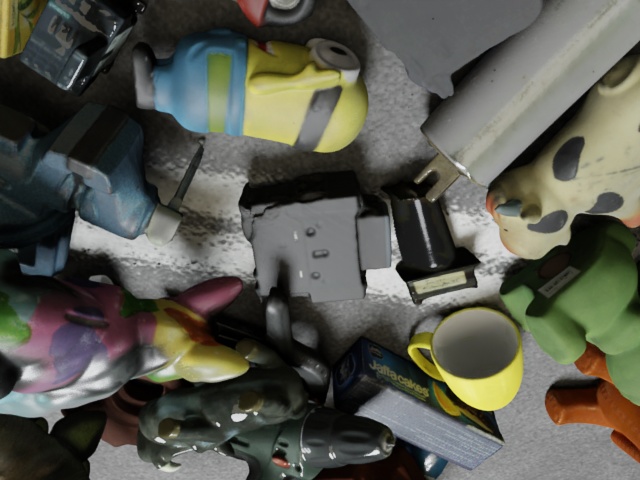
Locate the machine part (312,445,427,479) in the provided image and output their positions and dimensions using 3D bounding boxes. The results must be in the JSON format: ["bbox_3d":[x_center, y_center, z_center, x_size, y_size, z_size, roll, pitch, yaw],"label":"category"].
[{"bbox_3d":[0.037,0.335,0.643,0.201,0.087,0.200,-22,105,28],"label":"machine part"}]

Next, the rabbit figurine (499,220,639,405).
[{"bbox_3d":[0.286,0.074,0.517,0.159,0.121,0.170,-44,98,-1],"label":"rabbit figurine"}]

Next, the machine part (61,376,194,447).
[{"bbox_3d":[-0.196,0.163,0.600,0.179,0.056,0.179,-1,121,-1],"label":"machine part"}]

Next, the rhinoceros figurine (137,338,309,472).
[{"bbox_3d":[-0.105,0.165,0.527,0.190,0.073,0.112,-25,142,16],"label":"rhinoceros figurine"}]

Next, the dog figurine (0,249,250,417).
[{"bbox_3d":[-0.166,0.069,0.412,0.219,0.108,0.191,-6,154,-9],"label":"dog figurine"}]

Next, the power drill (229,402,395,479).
[{"bbox_3d":[-0.042,0.268,0.552,0.232,0.207,0.086,-1,159,42],"label":"power drill"}]

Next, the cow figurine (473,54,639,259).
[{"bbox_3d":[0.221,-0.062,0.453,0.127,0.086,0.194,19,121,-18],"label":"cow figurine"}]

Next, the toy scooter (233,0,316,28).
[{"bbox_3d":[-0.060,-0.238,0.351,0.135,0.075,0.183,4,124,-10],"label":"toy scooter"}]

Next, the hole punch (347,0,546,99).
[{"bbox_3d":[0.089,-0.192,0.386,0.142,0.092,0.116,41,140,-24],"label":"hole punch"}]

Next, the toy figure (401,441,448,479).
[{"bbox_3d":[0.104,0.297,0.680,0.064,0.058,0.154,36,119,9],"label":"toy figure"}]

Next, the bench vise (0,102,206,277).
[{"bbox_3d":[-0.234,-0.028,0.459,0.223,0.129,0.240,16,140,-20],"label":"bench vise"}]

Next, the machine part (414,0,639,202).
[{"bbox_3d":[0.163,-0.126,0.419,0.079,0.079,0.243,34,115,-18],"label":"machine part"}]

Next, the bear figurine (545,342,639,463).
[{"bbox_3d":[0.338,0.211,0.548,0.132,0.196,0.120,10,123,-5],"label":"bear figurine"}]

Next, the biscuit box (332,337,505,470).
[{"bbox_3d":[0.111,0.188,0.613,0.202,0.059,0.062,30,117,-17],"label":"biscuit box"}]

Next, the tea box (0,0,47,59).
[{"bbox_3d":[-0.242,-0.225,0.364,0.098,0.068,0.169,18,120,-10],"label":"tea box"}]

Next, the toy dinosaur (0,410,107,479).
[{"bbox_3d":[-0.270,0.227,0.486,0.105,0.199,0.470,-23,115,16],"label":"toy dinosaur"}]

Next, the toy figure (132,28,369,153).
[{"bbox_3d":[-0.051,-0.117,0.423,0.180,0.082,0.089,-1,140,-8],"label":"toy figure"}]

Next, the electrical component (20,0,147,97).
[{"bbox_3d":[-0.173,-0.144,0.383,0.047,0.119,0.075,34,117,-19],"label":"electrical component"}]

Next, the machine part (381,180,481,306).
[{"bbox_3d":[0.104,0.002,0.518,0.084,0.039,0.138,-16,121,18],"label":"machine part"}]

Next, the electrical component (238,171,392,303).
[{"bbox_3d":[-0.001,-0.002,0.503,0.134,0.058,0.114,-6,122,4],"label":"electrical component"}]
